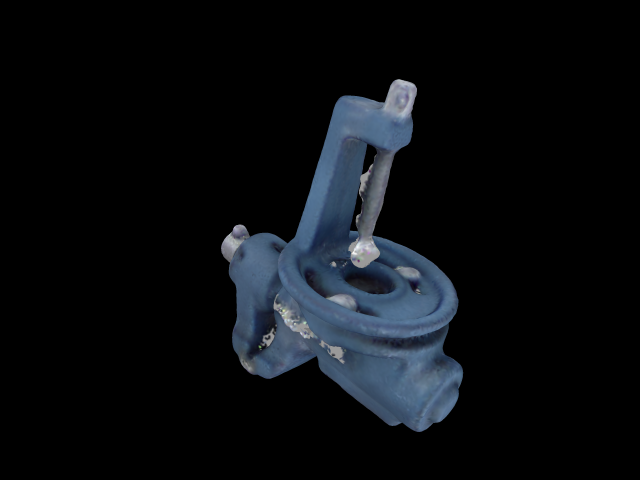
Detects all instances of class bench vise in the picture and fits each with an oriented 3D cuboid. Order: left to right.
[{"bbox_3d":[-0.002,0.004,0.390,0.206,0.220,0.122,7,18,23],"label":"bench vise"}]
